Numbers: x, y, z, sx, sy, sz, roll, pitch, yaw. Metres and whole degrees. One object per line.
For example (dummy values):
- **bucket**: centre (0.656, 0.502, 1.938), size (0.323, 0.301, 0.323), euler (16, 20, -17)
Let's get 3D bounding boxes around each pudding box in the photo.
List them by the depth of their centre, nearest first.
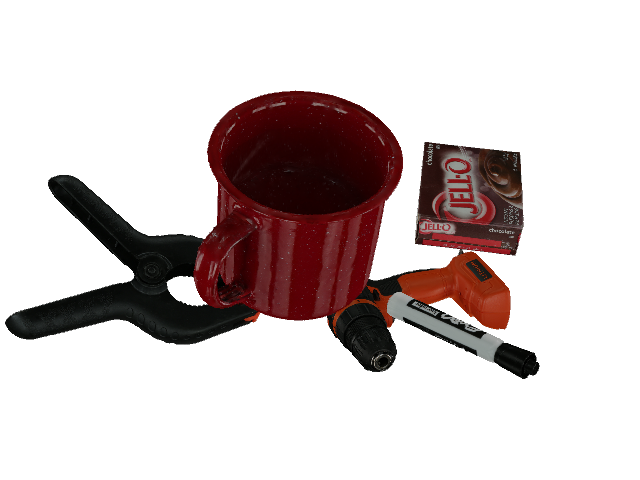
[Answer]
- **pudding box**: centre (0.132, -0.039, 0.952), size (0.090, 0.039, 0.113), euler (7, 39, 3)

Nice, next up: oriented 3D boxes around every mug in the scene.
- **mug**: centre (-0.018, -0.008, 0.526), size (0.093, 0.081, 0.117), euler (32, 51, 21)

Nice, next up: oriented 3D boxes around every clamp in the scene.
- **clamp**: centre (-0.123, 0.017, 0.737), size (0.171, 0.120, 0.039), euler (8, -19, -16)

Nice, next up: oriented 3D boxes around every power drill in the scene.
- **power drill**: centre (0.099, 0.069, 1.117), size (0.187, 0.057, 0.184), euler (-6, 28, -15)

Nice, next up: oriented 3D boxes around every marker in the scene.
- **marker**: centre (0.097, 0.065, 0.737), size (0.121, 0.020, 0.020), euler (24, 15, 37)
